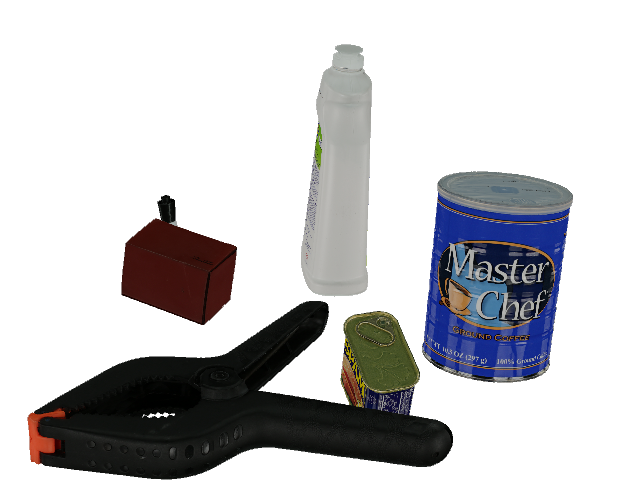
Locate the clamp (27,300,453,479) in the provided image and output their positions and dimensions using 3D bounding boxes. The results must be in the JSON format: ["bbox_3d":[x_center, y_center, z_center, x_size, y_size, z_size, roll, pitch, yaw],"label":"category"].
[{"bbox_3d":[-0.054,0.084,0.587,0.209,0.036,0.165,-5,24,-17],"label":"clamp"}]

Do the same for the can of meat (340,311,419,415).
[{"bbox_3d":[0.057,0.137,1.072,0.057,0.084,0.102,-9,44,-13],"label":"can of meat"}]

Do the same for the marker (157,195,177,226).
[{"bbox_3d":[-0.163,0.008,1.177,0.020,0.121,0.020,-4,22,2],"label":"marker"}]

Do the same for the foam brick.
[{"bbox_3d":[-0.115,0.025,0.867,0.078,0.051,0.052,19,30,15],"label":"foam brick"}]

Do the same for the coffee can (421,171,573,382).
[{"bbox_3d":[0.136,0.026,0.835,0.103,0.140,0.103,3,17,-1],"label":"coffee can"}]

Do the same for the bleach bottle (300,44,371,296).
[{"bbox_3d":[0.021,-0.074,1.102,0.068,0.251,0.102,-1,28,-10],"label":"bleach bottle"}]
